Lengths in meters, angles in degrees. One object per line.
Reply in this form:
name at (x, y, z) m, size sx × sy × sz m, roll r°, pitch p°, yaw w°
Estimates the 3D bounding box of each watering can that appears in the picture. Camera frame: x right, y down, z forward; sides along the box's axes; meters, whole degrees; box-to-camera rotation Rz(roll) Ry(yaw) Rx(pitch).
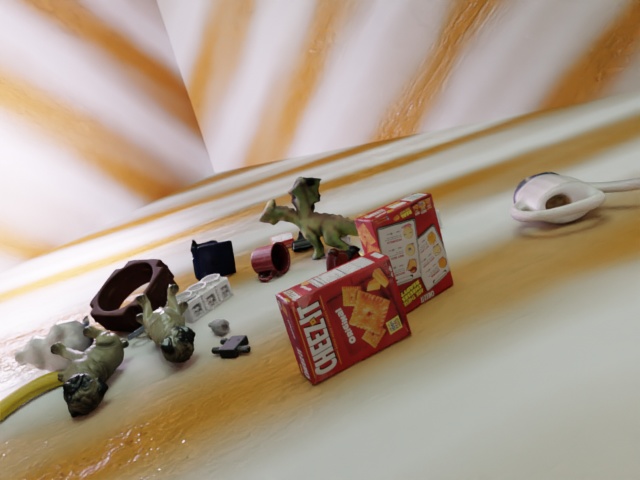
watering can at (0.634, -0.115, 1.285) m, size 0.347 × 0.103 × 0.227 m, roll -16°, pitch 16°, yaw 1°

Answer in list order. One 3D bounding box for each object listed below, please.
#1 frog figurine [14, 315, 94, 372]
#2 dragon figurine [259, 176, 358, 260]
frog figurine at (-0.616, 0.255, 1.198) m, size 0.160 × 0.135 × 0.124 m, roll -6°, pitch 35°, yaw -40°
dragon figurine at (0.004, -0.073, 1.454) m, size 0.408 × 0.238 × 0.125 m, roll -9°, pitch 36°, yaw 33°
